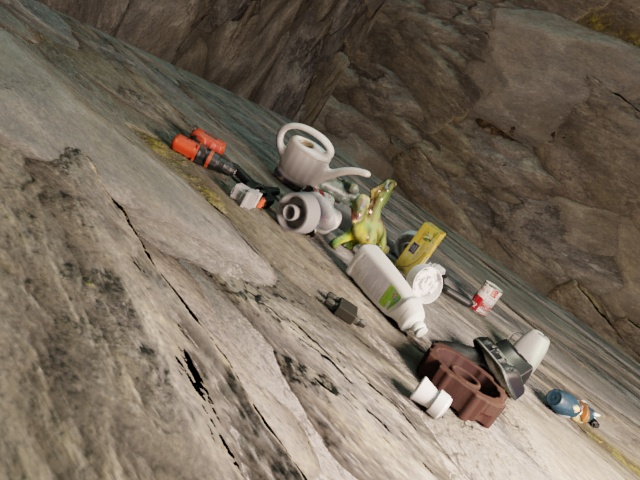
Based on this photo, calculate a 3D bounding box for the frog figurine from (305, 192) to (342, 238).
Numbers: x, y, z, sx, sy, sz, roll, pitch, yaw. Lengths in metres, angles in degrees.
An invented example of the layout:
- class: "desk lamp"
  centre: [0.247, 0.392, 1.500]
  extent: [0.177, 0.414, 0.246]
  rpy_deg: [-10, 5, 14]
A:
- class: "frog figurine"
  centre: [0.004, -0.071, 1.407]
  extent: [0.138, 0.121, 0.160]
  rpy_deg: [17, 14, 36]

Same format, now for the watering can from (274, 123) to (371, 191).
- class: "watering can"
  centre: [-0.016, -0.247, 1.744]
  extent: [0.349, 0.220, 0.106]
  rpy_deg: [35, 32, 7]

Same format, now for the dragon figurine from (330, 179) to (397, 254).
- class: "dragon figurine"
  centre: [0.163, -0.055, 1.455]
  extent: [0.123, 0.240, 0.411]
  rpy_deg: [32, 15, 22]
